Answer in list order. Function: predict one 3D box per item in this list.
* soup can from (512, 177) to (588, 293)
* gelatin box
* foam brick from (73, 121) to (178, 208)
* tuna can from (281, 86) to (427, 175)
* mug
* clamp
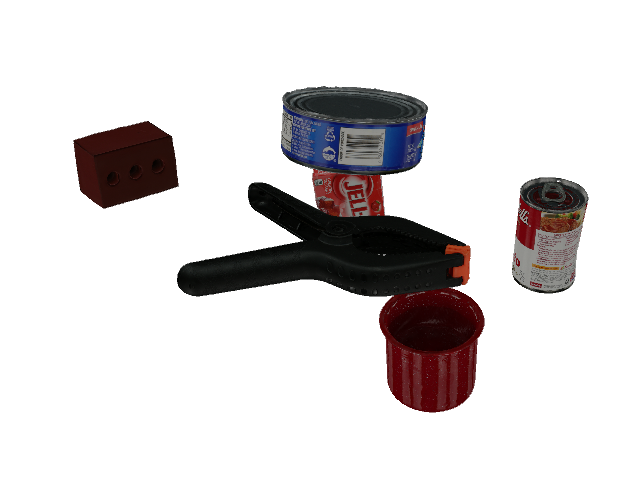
[{"bbox_3d":[0.236,-0.005,1.103,0.068,0.102,0.068,0,33,0],"label":"soup can"},{"bbox_3d":[0.032,-0.040,1.155,0.073,0.089,0.030,-4,29,5],"label":"gelatin box"},{"bbox_3d":[-0.178,-0.070,0.974,0.078,0.053,0.051,-20,32,-27],"label":"foam brick"},{"bbox_3d":[0.019,-0.066,0.631,0.086,0.034,0.086,3,20,-1],"label":"tuna can"},{"bbox_3d":[0.102,0.094,0.978,0.093,0.081,0.117,2,38,8],"label":"mug"},{"bbox_3d":[0.011,0.001,0.826,0.210,0.036,0.164,4,30,9],"label":"clamp"}]
